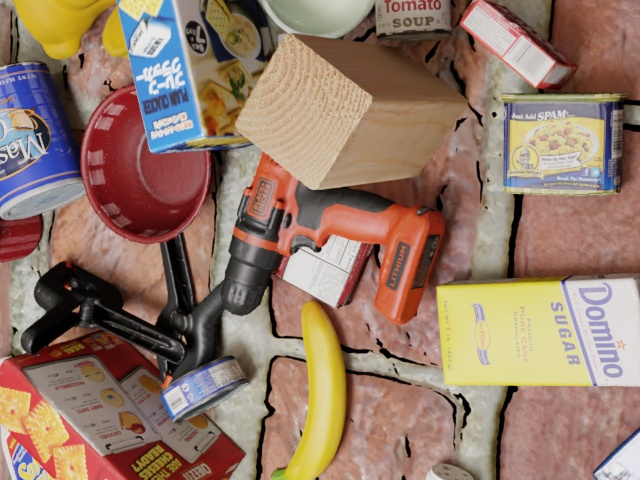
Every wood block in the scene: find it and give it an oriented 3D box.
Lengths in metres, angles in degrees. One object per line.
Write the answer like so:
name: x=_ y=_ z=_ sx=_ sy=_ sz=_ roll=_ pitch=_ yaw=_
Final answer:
wood block: x=0.032 y=-0.107 z=0.896 sx=0.091 sy=0.205 sz=0.090 roll=39 pitch=112 yaw=18

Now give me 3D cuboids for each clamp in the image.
clamp: x=-0.126 y=0.079 z=1.092 sx=0.120 sy=0.039 sz=0.171 roll=20 pitch=110 yaw=41
clamp: x=-0.232 y=0.075 z=1.105 sx=0.210 sy=0.164 sz=0.036 roll=-133 pitch=56 yaw=-63

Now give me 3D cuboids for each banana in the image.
banana: x=-0.006 y=0.161 z=1.043 sx=0.070 sy=0.037 sz=0.198 roll=17 pitch=104 yaw=23

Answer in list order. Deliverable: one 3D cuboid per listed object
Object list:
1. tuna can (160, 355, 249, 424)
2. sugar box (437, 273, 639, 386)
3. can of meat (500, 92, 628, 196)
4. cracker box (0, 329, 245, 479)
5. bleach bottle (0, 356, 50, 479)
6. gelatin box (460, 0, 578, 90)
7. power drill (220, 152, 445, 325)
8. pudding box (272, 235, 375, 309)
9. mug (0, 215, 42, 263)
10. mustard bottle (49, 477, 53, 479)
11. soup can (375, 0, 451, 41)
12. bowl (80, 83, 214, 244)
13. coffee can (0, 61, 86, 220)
tuna can: x=-0.117 y=0.150 z=1.073 sx=0.086 sy=0.086 sz=0.034 roll=-35 pitch=78 yaw=26
sugar box: x=0.193 y=0.079 z=0.925 sx=0.176 sy=0.048 sz=0.093 roll=-4 pitch=93 yaw=29
can of meat: x=0.203 y=-0.082 z=0.895 sx=0.102 sy=0.057 sz=0.084 roll=4 pitch=100 yaw=28
cracker box: x=-0.208 y=0.194 z=1.082 sx=0.214 sy=0.163 sz=0.072 roll=41 pitch=114 yaw=18
bleach bottle: x=-0.311 y=0.251 z=1.201 sx=0.103 sy=0.068 sz=0.251 roll=-35 pitch=77 yaw=24
gelatin box: x=0.167 y=-0.164 z=0.895 sx=0.089 sy=0.073 sz=0.030 roll=45 pitch=112 yaw=17
power drill: x=0.006 y=0.008 z=0.965 sx=0.188 sy=0.057 sz=0.184 roll=22 pitch=102 yaw=21
pudding box: x=-0.007 y=0.001 z=1.025 sx=0.114 sy=0.039 sz=0.090 roll=27 pitch=105 yaw=19
mug: x=-0.364 y=-0.026 z=1.183 sx=0.093 sy=0.081 sz=0.117 roll=8 pitch=100 yaw=27
mustard bottle: x=-0.190 y=0.286 z=1.125 sx=0.191 sy=0.058 sz=0.096 roll=33 pitch=71 yaw=4
soup can: x=0.080 y=-0.229 z=0.935 sx=0.069 sy=0.068 sz=0.102 roll=0 pitch=97 yaw=27
bowl: x=-0.165 y=-0.078 z=1.088 sx=0.162 sy=0.055 sz=0.162 roll=4 pitch=98 yaw=27
coffee can: x=-0.313 y=-0.105 z=1.135 sx=0.103 sy=0.102 sz=0.140 roll=-24 pitch=85 yaw=28
